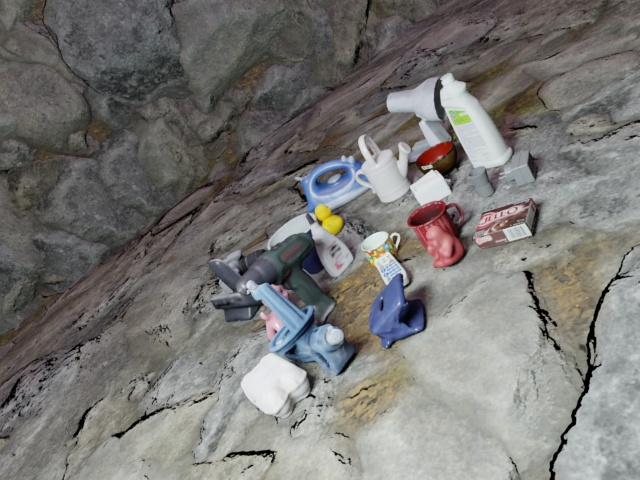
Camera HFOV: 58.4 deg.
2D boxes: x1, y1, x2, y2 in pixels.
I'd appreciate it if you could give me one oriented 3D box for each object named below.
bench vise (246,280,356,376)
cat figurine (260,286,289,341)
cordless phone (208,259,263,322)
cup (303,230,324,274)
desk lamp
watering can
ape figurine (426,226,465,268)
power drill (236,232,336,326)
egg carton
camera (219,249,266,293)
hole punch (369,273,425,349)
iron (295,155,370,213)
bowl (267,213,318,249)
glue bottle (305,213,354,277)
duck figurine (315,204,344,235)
[{"bbox_3d":[-0.038,0.154,1.109,0.206,0.220,0.121,-18,28,36],"label":"bench vise"},{"bbox_3d":[-0.107,0.154,1.344,0.067,0.118,0.128,-22,26,29],"label":"cat figurine"},{"bbox_3d":[-0.245,0.122,1.513,0.147,0.185,0.094,-16,29,39],"label":"cordless phone"},{"bbox_3d":[-0.025,0.033,1.500,0.091,0.095,0.118,-13,31,42],"label":"cup"},{"bbox_3d":[0.298,-0.350,1.656,0.202,0.214,0.118,-12,32,44],"label":"desk lamp"},{"bbox_3d":[0.172,-0.211,1.581,0.172,0.194,0.101,-31,23,9],"label":"watering can"},{"bbox_3d":[0.247,0.010,1.166,0.076,0.092,0.077,-31,23,10],"label":"ape figurine"},{"bbox_3d":[-0.062,0.101,1.266,0.075,0.209,0.230,-13,31,43],"label":"power drill"},{"bbox_3d":[-0.089,0.284,1.120,0.107,0.069,0.150,-44,24,-21],"label":"egg carton"},{"bbox_3d":[-0.216,0.082,1.666,0.136,0.101,0.143,-27,24,19],"label":"camera"},{"bbox_3d":[0.134,0.132,1.081,0.101,0.091,0.108,-27,24,19],"label":"hole punch"},{"bbox_3d":[0.053,-0.190,1.777,0.258,0.142,0.118,-27,24,19],"label":"iron"},{"bbox_3d":[-0.063,0.000,1.647,0.167,0.075,0.167,-29,23,14],"label":"bowl"},{"bbox_3d":[0.013,0.005,1.399,0.037,0.173,0.078,-4,38,51],"label":"glue bottle"},{"bbox_3d":[0.017,-0.060,1.640,0.077,0.086,0.104,-27,24,20],"label":"duck figurine"}]
